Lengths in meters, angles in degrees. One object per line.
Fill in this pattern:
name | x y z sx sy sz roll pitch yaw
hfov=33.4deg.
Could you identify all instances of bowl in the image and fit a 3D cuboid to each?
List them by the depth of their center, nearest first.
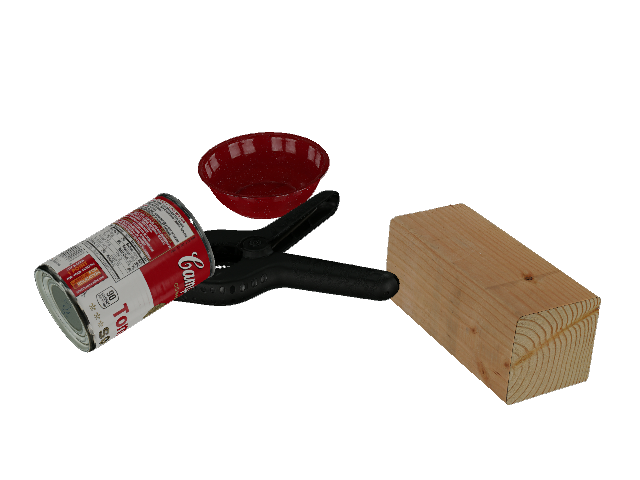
bowl | -0.069 -0.073 1.317 0.162 0.055 0.162 -2 34 1

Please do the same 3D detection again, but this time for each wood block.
wood block | 0.152 0.051 0.990 0.090 0.090 0.206 -12 30 -25

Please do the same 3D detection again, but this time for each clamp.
clamp | -0.052 0.011 0.918 0.210 0.036 0.164 -7 31 -9

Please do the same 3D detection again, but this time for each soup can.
soup can | -0.132 0.021 0.720 0.102 0.068 0.069 -33 16 -27
